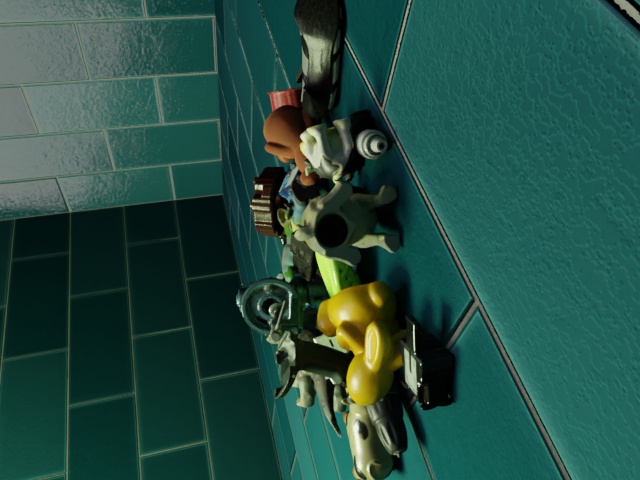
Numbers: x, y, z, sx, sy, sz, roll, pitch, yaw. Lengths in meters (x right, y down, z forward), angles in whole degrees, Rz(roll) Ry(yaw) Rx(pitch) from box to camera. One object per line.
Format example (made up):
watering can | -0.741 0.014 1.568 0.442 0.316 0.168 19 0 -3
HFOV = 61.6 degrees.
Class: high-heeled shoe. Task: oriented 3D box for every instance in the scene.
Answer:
high-heeled shoe | 0.008 -0.346 0.967 0.145 0.086 0.248 -9 -69 -74

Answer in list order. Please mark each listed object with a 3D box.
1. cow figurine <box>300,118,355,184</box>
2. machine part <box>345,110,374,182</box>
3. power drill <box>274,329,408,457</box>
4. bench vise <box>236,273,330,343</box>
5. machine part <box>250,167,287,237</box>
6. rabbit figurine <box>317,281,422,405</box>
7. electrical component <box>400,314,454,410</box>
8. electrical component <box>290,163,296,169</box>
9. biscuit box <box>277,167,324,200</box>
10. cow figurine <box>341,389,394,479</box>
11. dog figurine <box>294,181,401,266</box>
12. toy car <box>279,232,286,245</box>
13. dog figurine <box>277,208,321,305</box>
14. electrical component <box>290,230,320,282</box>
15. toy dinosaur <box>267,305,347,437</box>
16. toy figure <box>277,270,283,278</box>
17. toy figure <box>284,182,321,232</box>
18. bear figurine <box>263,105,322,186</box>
cow figurine | 0.012 -0.135 0.870 0.167 0.068 0.098 -173 68 -79
machine part | 0.054 -0.160 0.891 0.138 0.039 0.084 112 155 -65
power drill | 0.034 0.225 0.863 0.232 0.207 0.086 -96 21 -43
bench vise | -0.057 0.133 1.048 0.241 0.224 0.128 -95 12 -73
machine part | -0.122 -0.097 1.360 0.179 0.056 0.179 4 -90 -77
rabbit figurine | 0.082 0.158 0.810 0.162 0.122 0.173 -32 49 53
electrical component | 0.139 0.154 0.712 0.075 0.048 0.119 -141 45 -70
electrical component | -0.047 -0.209 1.245 0.102 0.045 0.078 99 156 -50
biscuit box | -0.046 -0.124 1.217 0.059 0.063 0.203 -65 11 -6
cow figurine | 0.083 0.330 0.964 0.127 0.085 0.195 109 153 -73
dog figurine | 0.018 -0.033 0.851 0.191 0.172 0.121 -163 76 -67
toy car | -0.097 -0.088 1.495 0.089 0.053 0.202 -160 66 -80
dog figurine | -0.045 0.028 1.264 0.191 0.108 0.219 106 156 -65
electrical component | -0.002 -0.003 1.034 0.058 0.115 0.134 31 141 20
toy dinosaur | -0.011 0.276 1.259 0.405 0.131 0.192 -155 58 -66
toy figure | -0.092 0.137 1.338 0.064 0.058 0.154 108 179 -53
toy figure | -0.029 -0.048 1.104 0.180 0.082 0.089 90 -168 -66
bear figurine | -0.022 -0.180 1.055 0.196 0.120 0.131 45 -175 29
